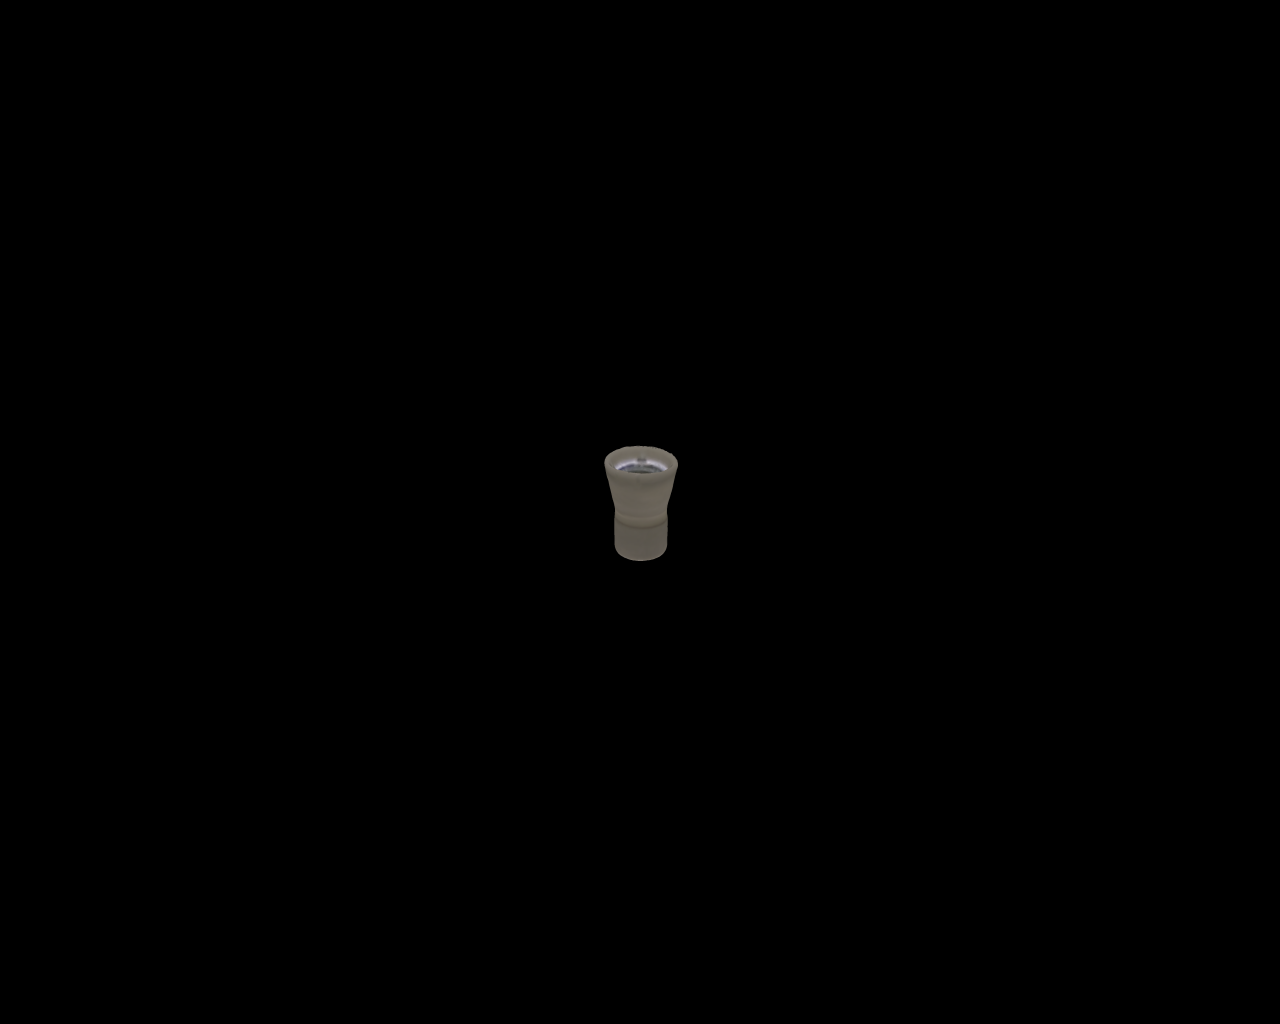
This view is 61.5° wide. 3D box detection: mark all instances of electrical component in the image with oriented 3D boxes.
[{"bbox_3d":[0.001,-0.003,0.650,0.044,0.065,0.044,0,27,0],"label":"electrical component"}]
